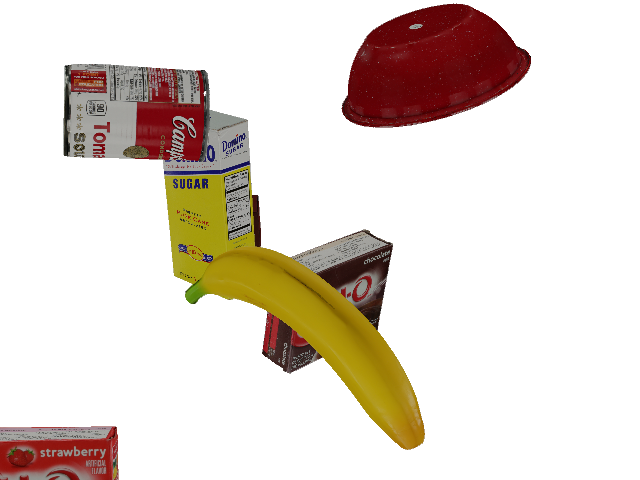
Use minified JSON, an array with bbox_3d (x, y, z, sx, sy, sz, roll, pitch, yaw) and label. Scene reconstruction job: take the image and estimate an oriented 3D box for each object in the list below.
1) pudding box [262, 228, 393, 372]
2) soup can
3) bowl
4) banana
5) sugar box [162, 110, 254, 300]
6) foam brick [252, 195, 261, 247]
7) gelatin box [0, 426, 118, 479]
[{"bbox_3d":[0.006,0.048,0.889,0.039,0.090,0.113,31,37,33],"label":"pudding box"},{"bbox_3d":[-0.135,-0.093,0.780,0.102,0.068,0.069,1,0,-14],"label":"soup can"},{"bbox_3d":[0.088,-0.152,0.879,0.162,0.055,0.162,-16,25,7],"label":"bowl"},{"bbox_3d":[-0.006,0.055,0.686,0.198,0.070,0.037,33,45,26],"label":"banana"},{"bbox_3d":[-0.110,-0.038,1.047,0.093,0.176,0.048,19,33,41],"label":"sugar box"},{"bbox_3d":[-0.111,-0.021,1.286,0.078,0.053,0.051,-3,28,0],"label":"foam brick"},{"bbox_3d":[-0.149,0.134,0.548,0.089,0.073,0.030,0,5,-3],"label":"gelatin box"}]
